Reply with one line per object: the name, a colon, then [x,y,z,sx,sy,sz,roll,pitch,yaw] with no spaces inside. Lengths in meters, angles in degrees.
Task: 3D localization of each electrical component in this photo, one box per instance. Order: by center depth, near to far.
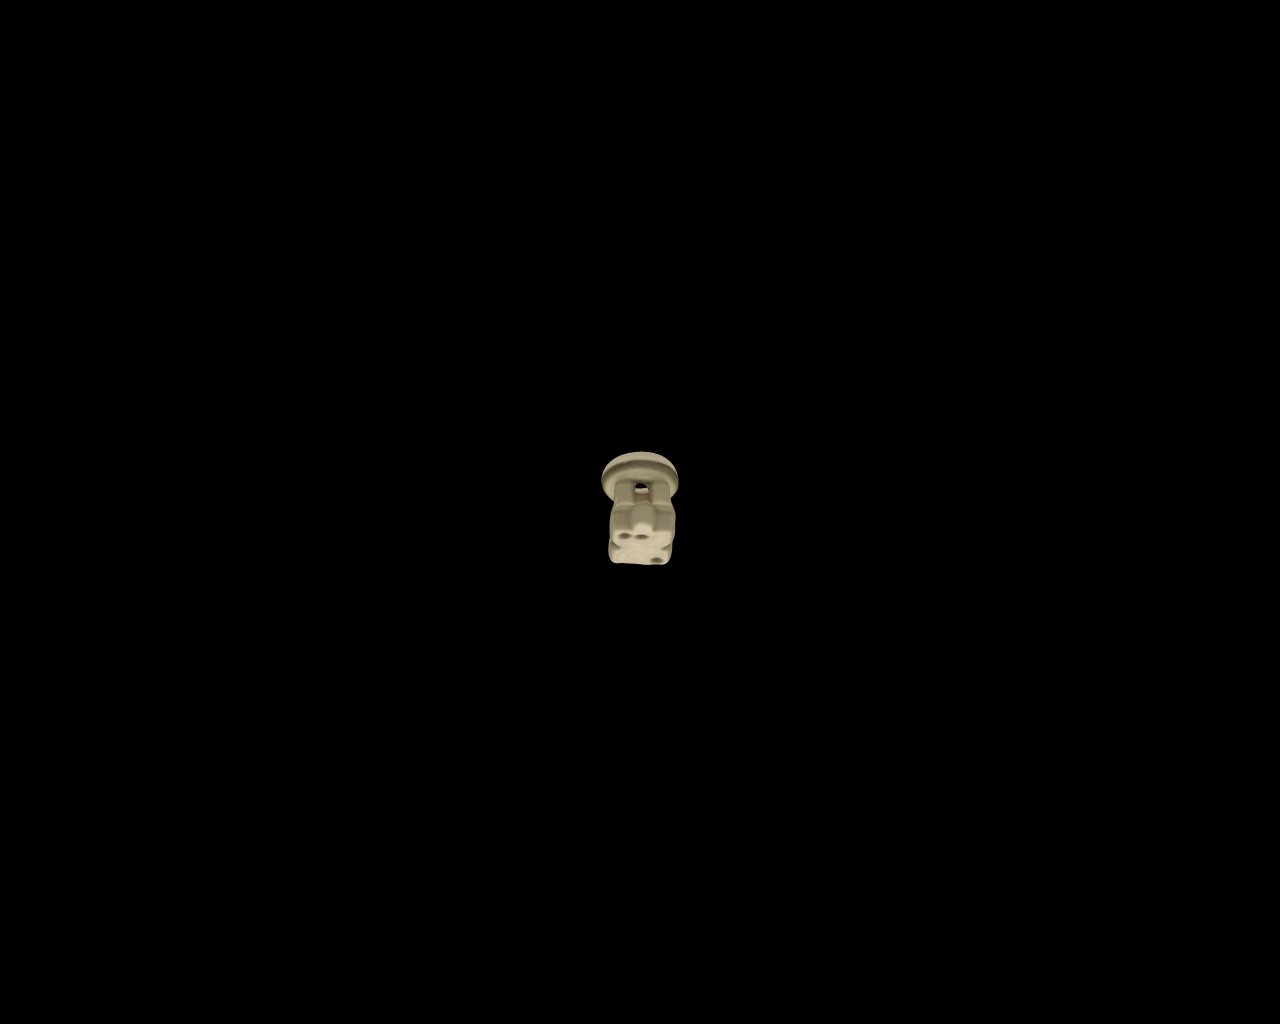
electrical component: [0.001,-0.003,0.650,0.048,0.055,0.066,2,-31,-3]
